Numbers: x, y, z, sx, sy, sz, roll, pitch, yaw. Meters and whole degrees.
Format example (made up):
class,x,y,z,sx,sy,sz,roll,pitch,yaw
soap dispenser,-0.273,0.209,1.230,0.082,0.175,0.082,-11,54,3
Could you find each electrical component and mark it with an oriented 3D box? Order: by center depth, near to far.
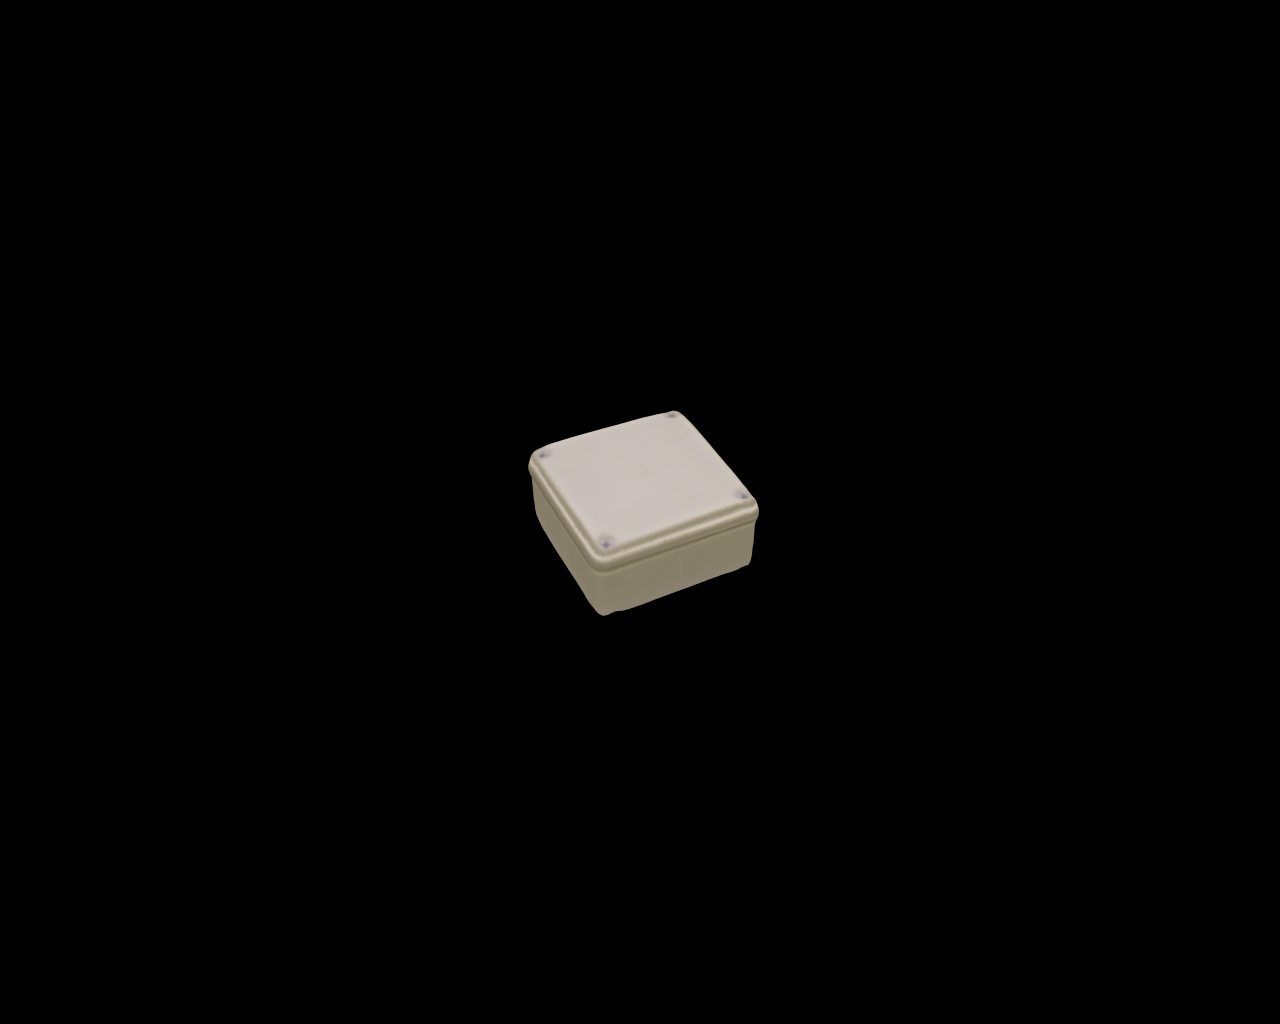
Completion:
class,x,y,z,sx,sy,sz,roll,pitch,yaw
electrical component,0.001,-0.003,0.650,0.109,0.056,0.109,-18,44,-19
